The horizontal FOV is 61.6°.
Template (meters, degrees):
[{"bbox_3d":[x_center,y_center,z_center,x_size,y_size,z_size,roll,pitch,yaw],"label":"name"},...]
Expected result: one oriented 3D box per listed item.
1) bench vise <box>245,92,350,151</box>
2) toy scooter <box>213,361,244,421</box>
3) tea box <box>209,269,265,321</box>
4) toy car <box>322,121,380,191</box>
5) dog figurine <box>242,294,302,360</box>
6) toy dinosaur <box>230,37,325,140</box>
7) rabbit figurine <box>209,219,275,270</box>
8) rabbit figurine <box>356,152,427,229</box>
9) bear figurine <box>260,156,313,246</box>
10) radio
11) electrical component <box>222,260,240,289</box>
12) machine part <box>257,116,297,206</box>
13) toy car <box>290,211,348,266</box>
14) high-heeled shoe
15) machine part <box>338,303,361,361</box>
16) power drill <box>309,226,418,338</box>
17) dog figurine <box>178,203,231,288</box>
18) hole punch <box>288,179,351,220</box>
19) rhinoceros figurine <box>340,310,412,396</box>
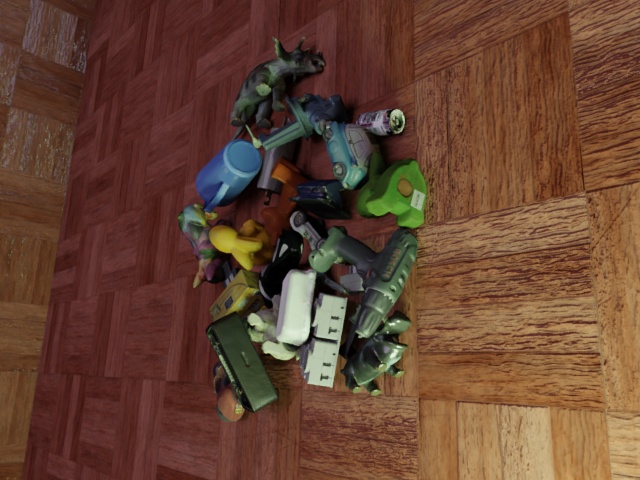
[{"bbox_3d":[-0.054,-0.280,1.325,0.241,0.128,0.224,-27,45,1],"label":"bench vise"},{"bbox_3d":[-0.224,0.368,1.395,0.135,0.075,0.184,-49,43,28],"label":"toy scooter"},{"bbox_3d":[-0.205,0.160,1.416,0.169,0.098,0.068,-47,48,26],"label":"tea box"},{"bbox_3d":[0.079,-0.196,1.182,0.103,0.109,0.161,-22,81,29],"label":"toy car"},{"bbox_3d":[-0.114,0.236,1.317,0.172,0.121,0.190,60,155,12],"label":"dog figurine"},{"bbox_3d":[-0.164,-0.434,1.536,0.405,0.131,0.192,-21,52,48],"label":"toy dinosaur"},{"bbox_3d":[-0.206,0.016,1.403,0.121,0.173,0.163,-60,39,11],"label":"rabbit figurine"},{"bbox_3d":[0.128,-0.102,1.112,0.170,0.121,0.159,-15,64,61],"label":"rabbit figurine"},{"bbox_3d":[-0.101,-0.093,1.358,0.195,0.132,0.120,-53,11,19],"label":"bear figurine"},{"bbox_3d":[-0.192,0.292,1.290,0.229,0.073,0.131,64,156,4],"label":"radio"},{"bbox_3d":[-0.235,0.114,1.499,0.075,0.047,0.119,-52,46,24],"label":"electrical component"},{"bbox_3d":[-0.113,-0.210,1.437,0.079,0.079,0.243,12,89,49],"label":"machine part"},{"bbox_3d":[-0.003,-0.004,1.255,0.056,0.073,0.202,-56,44,16],"label":"toy car"},{"bbox_3d":[-0.087,0.084,1.276,0.145,0.086,0.248,-123,39,-60],"label":"high-heeled shoe"},{"bbox_3d":[0.076,0.183,1.122,0.039,0.084,0.138,26,111,15],"label":"machine part"},{"bbox_3d":[0.076,0.062,1.076,0.208,0.085,0.232,22,70,43],"label":"power drill"},{"bbox_3d":[-0.339,0.026,1.551,0.108,0.191,0.219,-26,45,34],"label":"dog figurine"},{"bbox_3d":[0.012,-0.108,1.245,0.142,0.115,0.092,10,78,48],"label":"hole punch"},{"bbox_3d":[0.116,0.223,1.066,0.190,0.073,0.112,-55,34,24],"label":"rhinoceros figurine"}]
